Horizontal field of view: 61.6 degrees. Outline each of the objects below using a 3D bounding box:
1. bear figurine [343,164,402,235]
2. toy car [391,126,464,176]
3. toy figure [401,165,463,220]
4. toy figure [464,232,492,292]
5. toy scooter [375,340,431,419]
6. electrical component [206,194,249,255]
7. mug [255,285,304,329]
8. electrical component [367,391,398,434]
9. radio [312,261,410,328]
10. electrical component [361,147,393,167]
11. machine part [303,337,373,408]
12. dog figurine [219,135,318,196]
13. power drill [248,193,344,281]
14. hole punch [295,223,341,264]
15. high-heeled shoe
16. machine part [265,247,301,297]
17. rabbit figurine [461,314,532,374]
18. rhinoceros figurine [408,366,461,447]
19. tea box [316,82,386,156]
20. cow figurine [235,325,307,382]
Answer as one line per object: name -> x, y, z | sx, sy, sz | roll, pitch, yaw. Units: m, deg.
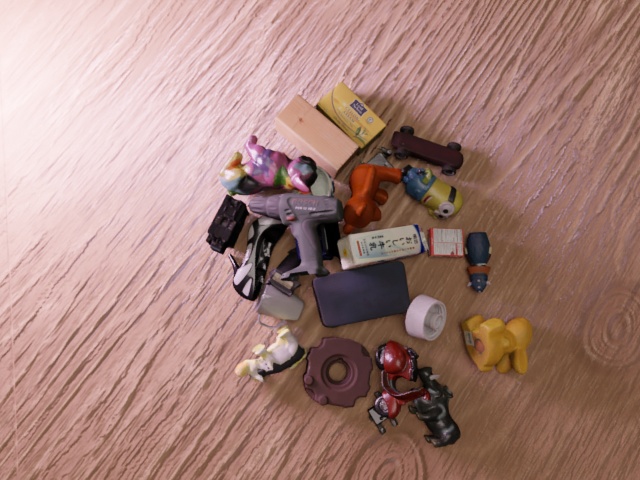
bear figurine -> 0.123, -0.095, 1.304 | 0.132, 0.120, 0.196 | 17, 44, -13
toy car -> 0.283, -0.234, 1.421 | 0.202, 0.053, 0.089 | 16, 74, -6
toy figure -> 0.288, -0.129, 1.389 | 0.180, 0.082, 0.089 | 39, 81, 5
toy figure -> 0.408, 0.056, 1.376 | 0.058, 0.064, 0.154 | 5, 83, -42
toy scooter -> 0.199, 0.327, 1.269 | 0.135, 0.075, 0.184 | -10, 65, 34
electrical component -> -0.226, -0.033, 1.312 | 0.058, 0.115, 0.134 | 24, 82, 4
mug -> -0.098, 0.165, 1.307 | 0.107, 0.081, 0.109 | 20, 86, -8
electrical component -> 0.148, 0.418, 1.307 | 0.063, 0.021, 0.094 | -29, 84, -9
radio -> 0.103, 0.135, 1.331 | 0.230, 0.073, 0.131 | -11, 82, -5
electrical component -> 0.151, -0.196, 1.407 | 0.102, 0.045, 0.078 | -35, 83, -9
machine part -> 0.044, 0.319, 1.300 | 0.179, 0.056, 0.179 | 1, 79, -6
dog figurine -> -0.113, -0.148, 1.318 | 0.219, 0.108, 0.191 | 37, 81, 19
power drill -> -0.057, -0.009, 1.250 | 0.232, 0.086, 0.207 | -6, 73, 13
hole punch -> -0.003, -0.004, 1.335 | 0.092, 0.115, 0.142 | -16, 76, 23
high-heeled shoe -> -0.124, 0.030, 1.314 | 0.249, 0.086, 0.145 | -40, 64, 8
machine part -> -0.075, 0.074, 1.313 | 0.084, 0.039, 0.139 | 25, 46, 0
rabbit figurine -> 0.458, 0.250, 1.321 | 0.173, 0.122, 0.162 | -14, 84, -26
rhinoceros figurine -> 0.277, 0.402, 1.295 | 0.112, 0.073, 0.190 | -21, 83, -7
tea box -> 0.079, -0.317, 1.413 | 0.169, 0.068, 0.098 | 44, 80, 5
cow figurine -> -0.117, 0.289, 1.289 | 0.167, 0.068, 0.098 | -37, 98, -8
